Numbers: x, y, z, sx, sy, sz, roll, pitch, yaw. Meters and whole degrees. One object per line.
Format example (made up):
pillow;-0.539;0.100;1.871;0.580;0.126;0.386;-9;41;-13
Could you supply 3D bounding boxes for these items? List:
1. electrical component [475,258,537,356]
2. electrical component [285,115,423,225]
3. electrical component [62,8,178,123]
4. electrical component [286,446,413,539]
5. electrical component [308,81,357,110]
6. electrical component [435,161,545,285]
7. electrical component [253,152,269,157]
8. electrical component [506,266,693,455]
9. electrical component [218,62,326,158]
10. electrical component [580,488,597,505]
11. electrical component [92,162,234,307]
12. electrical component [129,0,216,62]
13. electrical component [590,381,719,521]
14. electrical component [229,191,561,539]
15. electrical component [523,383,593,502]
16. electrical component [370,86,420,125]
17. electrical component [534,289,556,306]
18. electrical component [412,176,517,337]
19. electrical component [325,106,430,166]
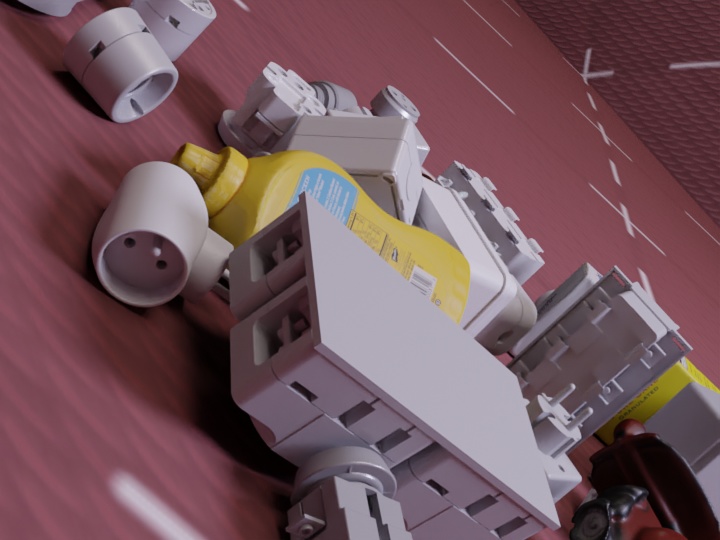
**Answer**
electrical component;0.082;0.014;0.818;0.059;0.053;0.095;18;32;-51
electrical component;-0.010;-0.067;0.726;0.061;0.096;0.061;76;25;-48
electrical component;-0.144;-0.123;0.654;0.047;0.055;0.055;51;21;9
electrical component;-0.005;0.112;0.472;0.066;0.048;0.055;30;32;-35
electrical component;-0.035;-0.143;0.922;0.040;0.040;0.078;53;22;23
electrical component;0.102;-0.033;0.934;0.079;0.063;0.121;20;31;-48
electrical component;-0.052;-0.041;0.670;0.047;0.055;0.055;29;25;-29
electrical component;0.161;0.068;0.767;0.078;0.121;0.063;50;23;15
electrical component;-0.064;-0.107;0.770;0.058;0.057;0.078;40;20;-11
electrical component;0.185;0.164;0.721;0.055;0.066;0.048;45;-17;-21
electrical component;-0.091;-0.009;0.546;0.079;0.043;0.077;37;21;-21
electrical component;-0.142;-0.187;0.793;0.055;0.047;0.055;38;21;-17
electrical component;0.245;0.146;0.794;0.109;0.108;0.056;24;26;-44
electrical component;0.015;0.062;0.543;0.186;0.060;0.105;41;25;-34
electrical component;0.110;0.102;0.664;0.047;0.076;0.065;18;33;-51
electrical component;0.022;-0.137;0.999;0.045;0.055;0.045;38;21;-17
electrical component;0.194;0.065;0.947;0.079;0.044;0.077;33;23;-29
electrical component;0.050;-0.005;0.760;0.057;0.078;0.113;23;29;-40
electrical component;0.000;-0.107;0.872;0.083;0.047;0.075;4;41;-31
